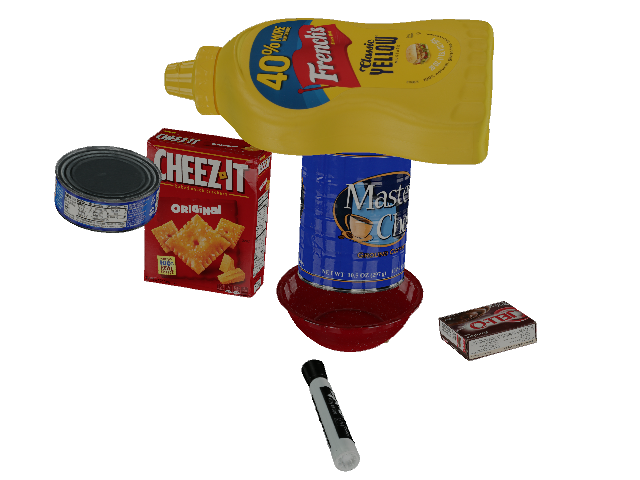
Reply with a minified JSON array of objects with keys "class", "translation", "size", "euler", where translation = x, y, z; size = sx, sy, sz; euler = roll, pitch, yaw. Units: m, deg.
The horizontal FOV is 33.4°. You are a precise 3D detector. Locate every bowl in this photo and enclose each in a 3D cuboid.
[{"class":"bowl","translation":[0.032,0.076,1.184],"size":[0.162,0.055,0.162],"euler":[0,28,0]}]

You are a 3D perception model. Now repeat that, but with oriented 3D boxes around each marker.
[{"class":"marker","translation":[0.006,0.128,0.809],"size":[0.020,0.020,0.121],"euler":[0,28,-14]}]

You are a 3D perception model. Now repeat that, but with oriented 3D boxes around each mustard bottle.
[{"class":"mustard bottle","translation":[0.003,-0.091,0.624],"size":[0.192,0.096,0.058],"euler":[3,-39,8]}]

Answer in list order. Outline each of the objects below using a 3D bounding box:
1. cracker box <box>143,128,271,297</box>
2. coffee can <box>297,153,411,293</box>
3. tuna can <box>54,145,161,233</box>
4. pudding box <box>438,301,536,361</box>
[{"class":"cracker box","translation":[-0.160,-0.036,1.493],"size":[0.164,0.214,0.072],"euler":[9,23,11]},{"class":"coffee can","translation":[0.032,-0.034,0.992],"size":[0.103,0.140,0.103],"euler":[2,17,-1]},{"class":"tuna can","translation":[-0.175,-0.042,0.877],"size":[0.086,0.034,0.086],"euler":[8,33,-6]},{"class":"pudding box","translation":[0.239,0.128,1.525],"size":[0.113,0.039,0.090],"euler":[-15,20,-16]}]
